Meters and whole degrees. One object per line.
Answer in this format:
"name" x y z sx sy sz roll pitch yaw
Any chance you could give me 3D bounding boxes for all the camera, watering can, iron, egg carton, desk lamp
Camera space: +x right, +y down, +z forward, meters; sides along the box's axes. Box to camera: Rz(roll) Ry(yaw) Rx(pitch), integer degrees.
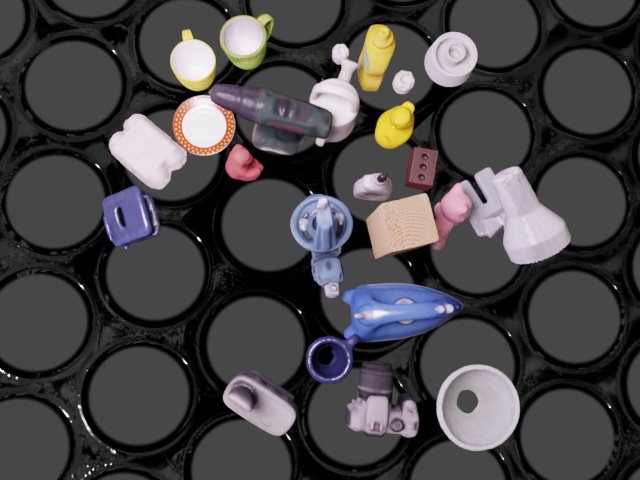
"camera" 0.126 0.314 1.134 0.143 0.100 0.137 5 84 -2
"watering can" 0.028 -0.276 1.139 0.101 0.194 0.173 -1 84 -3
"iron" 0.175 0.140 1.133 0.258 0.141 0.119 -5 85 -3
"egg carton" -0.352 -0.180 1.172 0.150 0.069 0.107 39 84 1
"desk lamp" 0.372 -0.054 1.127 0.118 0.213 0.203 -31 87 -5

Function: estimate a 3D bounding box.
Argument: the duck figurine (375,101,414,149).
"duck figurine" 0.161 -0.244 1.198 0.077 0.086 0.104 37 84 1

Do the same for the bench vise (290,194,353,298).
"bench vise" 0.021 -0.001 1.099 0.121 0.219 0.207 -27 86 -5

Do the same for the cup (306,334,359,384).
"cup" 0.026 0.226 1.140 0.118 0.095 0.091 -39 87 -6

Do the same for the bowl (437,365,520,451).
"bowl" 0.310 0.332 1.156 0.167 0.074 0.167 0 84 -3

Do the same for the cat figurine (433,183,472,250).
"cat figurine" 0.264 -0.047 1.168 0.067 0.117 0.128 31 84 1

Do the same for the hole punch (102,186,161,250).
"hole punch" -0.383 -0.043 1.146 0.101 0.091 0.109 -18 86 -4

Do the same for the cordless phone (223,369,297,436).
"cordless phone" -0.115 0.317 1.079 0.147 0.185 0.094 30 84 0

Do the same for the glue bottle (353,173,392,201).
"glue bottle" 0.112 -0.110 1.138 0.078 0.173 0.037 2 84 -2

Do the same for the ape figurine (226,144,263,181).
"ape figurine" -0.158 -0.161 1.169 0.076 0.092 0.078 -15 85 -4

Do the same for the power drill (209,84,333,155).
"power drill" -0.092 -0.234 1.122 0.229 0.208 0.076 10 84 -2
